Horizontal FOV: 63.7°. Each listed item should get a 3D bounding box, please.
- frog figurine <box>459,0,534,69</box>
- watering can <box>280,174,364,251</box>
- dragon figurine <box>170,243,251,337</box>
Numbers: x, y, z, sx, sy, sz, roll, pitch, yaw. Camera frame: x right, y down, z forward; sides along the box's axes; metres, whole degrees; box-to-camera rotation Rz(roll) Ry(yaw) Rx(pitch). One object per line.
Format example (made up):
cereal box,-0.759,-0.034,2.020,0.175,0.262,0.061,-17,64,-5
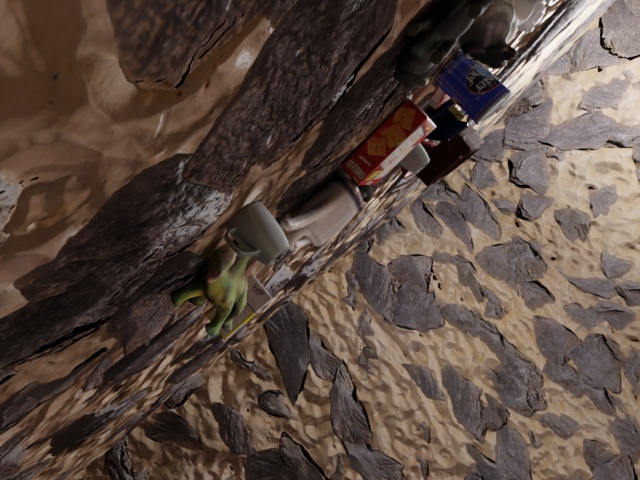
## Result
frog figurine,0.335,-0.419,0.976,0.137,0.123,0.159,14,89,-70
watering can,0.004,-0.060,1.192,0.225,0.104,0.345,-42,173,-4
dragon figurine,-0.173,0.074,1.121,0.242,0.123,0.410,-51,172,5
